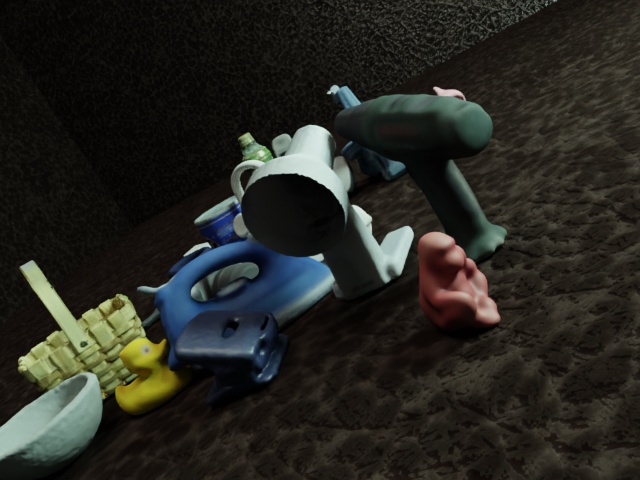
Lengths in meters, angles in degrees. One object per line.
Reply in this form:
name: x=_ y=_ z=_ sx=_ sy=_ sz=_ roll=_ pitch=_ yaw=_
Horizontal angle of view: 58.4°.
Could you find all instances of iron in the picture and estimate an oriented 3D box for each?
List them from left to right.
iron: x=-0.113 y=0.064 z=0.788 sx=0.258 sy=0.141 sz=0.118 roll=-32 pitch=15 yaw=-5

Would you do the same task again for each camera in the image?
camera: x=-0.156 y=0.076 z=0.912 sx=0.136 sy=0.101 sz=0.143 roll=-12 pitch=24 yaw=51

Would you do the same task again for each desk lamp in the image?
desk lamp: x=0.012 y=-0.031 z=0.717 sx=0.117 sy=0.214 sz=0.203 roll=-23 pitch=17 yaw=26

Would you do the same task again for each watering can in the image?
watering can: x=-0.089 y=-0.050 z=1.015 sx=0.101 sy=0.194 sz=0.173 roll=-27 pitch=15 yaw=11

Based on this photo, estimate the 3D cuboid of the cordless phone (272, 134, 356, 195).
cordless phone: x=-0.017 y=-0.159 z=1.252 sx=0.147 sy=0.185 sz=0.094 roll=-24 pitch=16 yaw=22

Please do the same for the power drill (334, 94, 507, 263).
power drill: x=0.119 y=-0.074 z=0.661 sx=0.076 sy=0.209 sz=0.229 roll=-37 pitch=16 yaw=-23

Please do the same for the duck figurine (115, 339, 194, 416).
duck figurine: x=-0.234 y=0.175 z=0.766 sx=0.104 sy=0.086 sz=0.077 roll=-31 pitch=15 yaw=-3

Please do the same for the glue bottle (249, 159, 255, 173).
glue bottle: x=-0.115 y=-0.106 z=1.289 sx=0.037 sy=0.173 sz=0.078 roll=-29 pitch=15 yaw=7

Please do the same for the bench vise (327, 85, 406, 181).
bench vise: x=0.107 y=-0.236 z=1.193 sx=0.122 sy=0.220 sz=0.206 roll=-39 pitch=17 yaw=-28

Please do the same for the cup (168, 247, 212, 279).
cup: x=-0.215 y=0.068 z=1.064 sx=0.091 sy=0.095 sz=0.118 roll=-25 pitch=16 yaw=19

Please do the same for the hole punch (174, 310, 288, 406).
hole punch: x=-0.101 y=0.122 z=0.676 sx=0.101 sy=0.091 sz=0.109 roll=-26 pitch=15 yaw=17

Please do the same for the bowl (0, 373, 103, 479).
bowl: x=-0.349 y=0.255 z=0.749 sx=0.167 sy=0.075 sz=0.167 roll=-28 pitch=15 yaw=9

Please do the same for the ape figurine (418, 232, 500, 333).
ape figurine: x=0.120 y=0.035 z=0.530 sx=0.076 sy=0.092 sz=0.078 roll=-13 pitch=23 yaw=48

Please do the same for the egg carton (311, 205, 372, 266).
egg carton: x=0.008 y=0.003 z=0.896 sx=0.150 sy=0.069 sz=0.107 roll=-36 pitch=16 yaw=-21

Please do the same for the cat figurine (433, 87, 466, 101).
cat figurine: x=0.272 y=-0.273 z=1.198 sx=0.067 sy=0.118 sz=0.128 roll=-28 pitch=15 yaw=9
